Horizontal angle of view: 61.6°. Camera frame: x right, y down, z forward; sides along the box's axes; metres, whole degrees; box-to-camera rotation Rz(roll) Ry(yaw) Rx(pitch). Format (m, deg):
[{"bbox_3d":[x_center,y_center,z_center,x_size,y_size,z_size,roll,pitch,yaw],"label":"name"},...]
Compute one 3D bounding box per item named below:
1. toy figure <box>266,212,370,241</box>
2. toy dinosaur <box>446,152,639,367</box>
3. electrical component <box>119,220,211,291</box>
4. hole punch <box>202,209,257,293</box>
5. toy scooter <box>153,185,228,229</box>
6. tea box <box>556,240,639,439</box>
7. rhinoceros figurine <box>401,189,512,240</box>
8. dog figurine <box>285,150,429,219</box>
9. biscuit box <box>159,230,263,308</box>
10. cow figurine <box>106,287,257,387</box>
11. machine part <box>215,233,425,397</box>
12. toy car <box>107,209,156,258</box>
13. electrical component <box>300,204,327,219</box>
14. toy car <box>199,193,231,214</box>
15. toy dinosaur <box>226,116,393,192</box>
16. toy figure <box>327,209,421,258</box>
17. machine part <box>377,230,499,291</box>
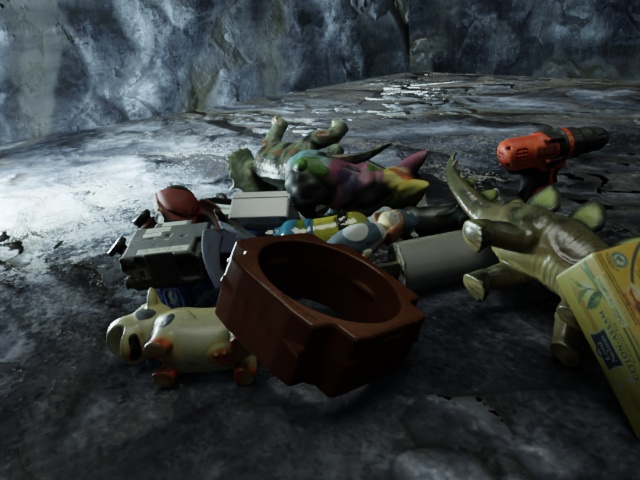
[{"bbox_3d":[-0.002,0.000,0.885,0.180,0.089,0.082,-1,61,-1],"label":"toy figure"},{"bbox_3d":[0.281,0.008,0.697,0.198,0.104,0.472,-19,45,-23],"label":"toy dinosaur"},{"bbox_3d":[-0.214,0.018,0.780,0.115,0.058,0.134,-4,23,-1],"label":"electrical component"},{"bbox_3d":[-0.113,0.041,0.739,0.092,0.142,0.116,-46,54,-13],"label":"hole punch"},{"bbox_3d":[-0.226,-0.024,0.983,0.184,0.075,0.135,24,35,-14],"label":"toy scooter"},{"bbox_3d":[0.316,0.088,0.508,0.098,0.068,0.170,-11,66,-15],"label":"tea box"},{"bbox_3d":[0.217,-0.037,0.876,0.190,0.112,0.073,-7,63,13],"label":"rhinoceros figurine"},{"bbox_3d":[0.073,-0.100,0.910,0.219,0.191,0.108,-18,47,27],"label":"dog figurine"},{"bbox_3d":[-0.165,0.046,0.853,0.063,0.059,0.203,8,27,26],"label":"biscuit box"},{"bbox_3d":[-0.167,0.114,0.661,0.195,0.085,0.127,-3,25,5],"label":"cow figurine"},{"bbox_3d":[-0.001,0.077,0.617,0.202,0.087,0.201,37,27,32],"label":"machine part"},{"bbox_3d":[-0.308,0.012,0.944,0.053,0.089,0.202,-40,19,16],"label":"toy car"},{"bbox_3d":[-0.046,-0.041,1.052,0.075,0.047,0.119,12,27,38],"label":"electrical component"},{"bbox_3d":[-0.178,-0.062,1.126,0.202,0.056,0.073,7,18,24],"label":"toy car"},{"bbox_3d":[-0.055,-0.158,1.121,0.405,0.131,0.192,9,57,49],"label":"toy dinosaur"},{"bbox_3d":[0.084,-0.007,0.819,0.154,0.064,0.057,-26,-16,-8],"label":"toy figure"},{"bbox_3d":[0.191,0.027,0.795,0.243,0.079,0.079,-11,23,-12],"label":"machine part"}]
